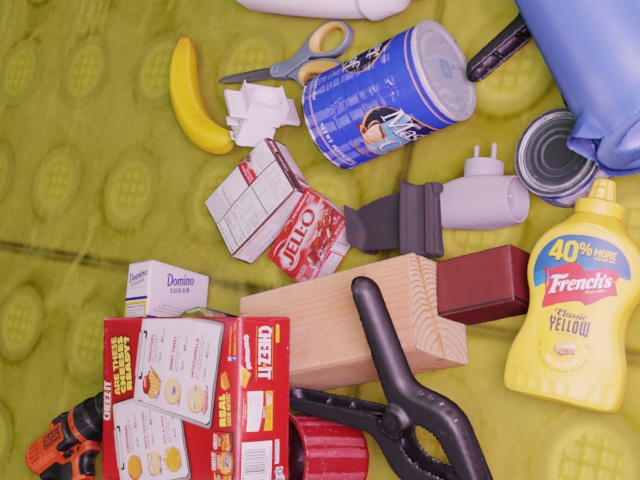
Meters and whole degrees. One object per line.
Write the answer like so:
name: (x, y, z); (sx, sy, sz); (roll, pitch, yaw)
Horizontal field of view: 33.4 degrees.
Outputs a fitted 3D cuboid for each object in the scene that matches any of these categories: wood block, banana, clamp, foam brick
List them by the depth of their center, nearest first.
clamp: (0.062, 0.154, 0.922); (0.210, 0.036, 0.165); (49, 130, 15)
foam brick: (0.151, 0.042, 0.957); (0.078, 0.052, 0.051); (-16, 67, 35)
clamp: (0.221, -0.202, 0.983); (0.120, 0.039, 0.171); (33, 97, 30)
wood block: (0.027, 0.086, 1.022); (0.207, 0.090, 0.091); (-16, 66, 36)
banana: (-0.145, -0.163, 1.282); (0.069, 0.037, 0.198); (-37, 56, 6)

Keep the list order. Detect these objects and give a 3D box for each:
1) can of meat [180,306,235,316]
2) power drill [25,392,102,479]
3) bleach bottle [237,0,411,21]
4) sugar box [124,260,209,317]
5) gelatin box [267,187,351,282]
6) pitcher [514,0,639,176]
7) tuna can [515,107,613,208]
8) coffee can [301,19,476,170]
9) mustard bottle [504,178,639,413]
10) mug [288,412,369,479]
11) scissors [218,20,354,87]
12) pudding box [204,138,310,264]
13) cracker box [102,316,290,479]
can of meat: (-0.107, 0.125, 1.126); (0.058, 0.083, 0.102); (-19, 65, 35)
power drill: (-0.264, 0.279, 1.230); (0.185, 0.057, 0.188); (-38, 52, 29)
bleach bottle: (0.017, -0.294, 1.169); (0.251, 0.068, 0.102); (14, 85, 39)
sugar box: (-0.174, 0.118, 1.179); (0.048, 0.093, 0.176); (-12, 68, 37)
gelatin box: (-0.007, 0.002, 1.116); (0.073, 0.030, 0.089); (40, 103, 40)
pitcher: (0.247, -0.187, 0.886); (0.145, 0.148, 0.243); (-42, 60, 35)
tuna can: (0.217, -0.074, 0.948); (0.086, 0.033, 0.086); (-13, 69, 36)
coffee can: (0.067, -0.141, 1.049); (0.141, 0.102, 0.103); (-22, 63, 34)
mustard bottle: (0.220, 0.042, 0.892); (0.096, 0.058, 0.191); (10, 82, 26)
mug: (-0.009, 0.219, 1.007); (0.093, 0.081, 0.117); (-6, 79, 52)
scissors: (-0.034, -0.210, 1.215); (0.202, 0.016, 0.096); (19, 87, 42)
pudding box: (-0.068, -0.043, 1.176); (0.114, 0.039, 0.090); (-46, 52, 22)
cracker box: (-0.121, 0.154, 1.017); (0.214, 0.071, 0.164); (-5, 83, 46)
